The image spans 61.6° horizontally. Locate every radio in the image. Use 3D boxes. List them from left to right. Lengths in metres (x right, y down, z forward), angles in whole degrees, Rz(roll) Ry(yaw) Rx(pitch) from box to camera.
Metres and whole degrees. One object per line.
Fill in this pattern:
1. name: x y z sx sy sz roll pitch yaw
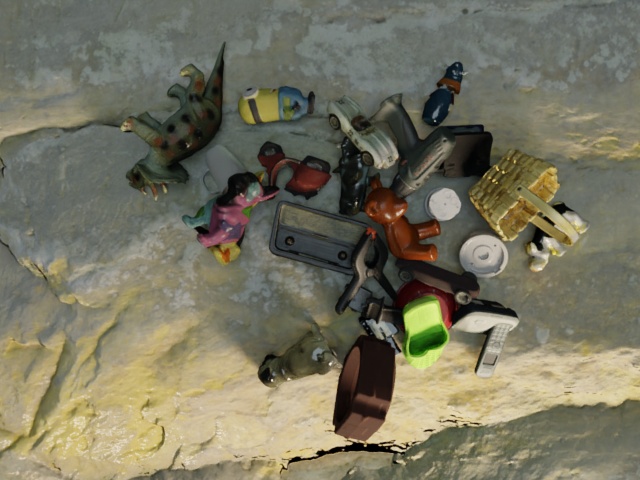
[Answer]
1. radio: -0.003 -0.004 1.279 0.230 0.073 0.131 16 94 1

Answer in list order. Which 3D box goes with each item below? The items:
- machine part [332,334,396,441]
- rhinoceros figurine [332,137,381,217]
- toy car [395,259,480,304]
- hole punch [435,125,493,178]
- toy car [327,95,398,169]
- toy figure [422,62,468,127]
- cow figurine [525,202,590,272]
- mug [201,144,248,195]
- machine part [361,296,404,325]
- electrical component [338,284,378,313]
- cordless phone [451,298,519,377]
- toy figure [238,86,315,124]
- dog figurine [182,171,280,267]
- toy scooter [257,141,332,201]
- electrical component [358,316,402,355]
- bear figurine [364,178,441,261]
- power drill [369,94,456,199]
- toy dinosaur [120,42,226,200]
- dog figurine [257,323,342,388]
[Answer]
1. machine part: 0.101 0.335 1.218 0.087 0.201 0.200 16 139 -6
2. rhinoceros figurine: 0.081 -0.148 1.257 0.073 0.112 0.190 -11 109 -31
3. toy car: 0.273 0.090 1.258 0.202 0.089 0.053 19 129 13
4. hole punch: 0.337 -0.211 1.262 0.142 0.092 0.115 -3 122 -1
5. toy car: 0.094 -0.239 1.198 0.073 0.056 0.202 -31 74 -33
6. toy figure: 0.292 -0.343 1.260 0.064 0.058 0.154 28 89 -7
7. cow figurine: 0.540 -0.008 1.268 0.098 0.068 0.167 44 90 4
8. mug: -0.234 -0.165 1.278 0.109 0.081 0.107 -33 80 9
9. machine part: 0.169 0.169 1.241 0.139 0.039 0.084 13 134 0
10. electrical component: 0.096 0.146 1.311 0.094 0.021 0.063 25 94 -1
11. cordless phone: 0.375 0.235 1.275 0.146 0.089 0.184 10 102 -17
12. toy figure: -0.103 -0.315 1.260 0.180 0.082 0.089 3 92 -1
13. dog figurine: -0.190 -0.061 1.242 0.219 0.191 0.109 -38 54 -4
14. toy scooter: -0.070 -0.145 1.272 0.184 0.075 0.135 18 94 4
15. electrical component: 0.154 0.223 1.301 0.075 0.048 0.119 -36 92 4
16. bear figurine: 0.185 -0.048 1.221 0.132 0.120 0.195 -7 131 27
17. power drill: 0.182 -0.213 1.237 0.232 0.086 0.207 -39 75 38
18. toy dinosaur: -0.312 -0.266 1.255 0.405 0.131 0.192 -43 104 -1
19. dog figurine: -0.058 0.294 1.255 0.190 0.172 0.121 -33 82 -4
